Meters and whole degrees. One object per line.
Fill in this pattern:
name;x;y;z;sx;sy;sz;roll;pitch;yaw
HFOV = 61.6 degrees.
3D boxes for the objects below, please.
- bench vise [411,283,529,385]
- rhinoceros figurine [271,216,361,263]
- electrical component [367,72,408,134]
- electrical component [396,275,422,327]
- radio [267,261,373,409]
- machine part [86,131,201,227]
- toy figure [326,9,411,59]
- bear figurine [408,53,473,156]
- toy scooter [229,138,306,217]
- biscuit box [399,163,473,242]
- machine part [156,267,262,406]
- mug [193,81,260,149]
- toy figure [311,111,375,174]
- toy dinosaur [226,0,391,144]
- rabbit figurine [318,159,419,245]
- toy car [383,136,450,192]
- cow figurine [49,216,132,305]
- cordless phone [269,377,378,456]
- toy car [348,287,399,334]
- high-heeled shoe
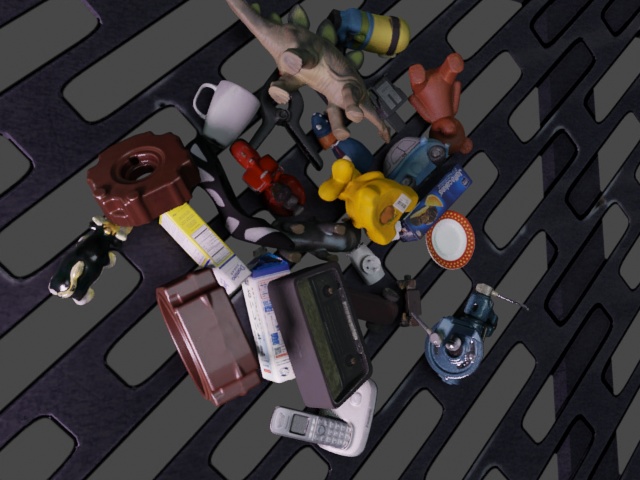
bench vise;0.281;0.182;1.066;0.240;0.129;0.223;23;102;-54
rhinoceros figurine;-0.002;-0.003;1.002;0.190;0.112;0.073;-1;101;-30
electrical component;0.145;-0.283;1.136;0.075;0.048;0.119;-42;99;-22
electrical component;0.177;0.123;1.085;0.045;0.078;0.102;-3;91;-5
radio;0.005;0.158;0.924;0.131;0.073;0.229;-23;99;-47
machine part;-0.283;-0.104;0.862;0.179;0.180;0.056;-40;144;-23
toy figure;0.102;-0.429;1.112;0.180;0.089;0.082;7;86;-26
bear figurine;0.260;-0.273;1.147;0.120;0.132;0.195;-13;84;3
toy scooter;-0.083;-0.099;0.946;0.075;0.135;0.183;-45;120;0
biscuit box;0.237;-0.081;1.142;0.203;0.063;0.059;-44;103;-22
machine part;-0.182;0.150;0.850;0.087;0.201;0.201;-23;94;-22
mug;-0.177;-0.226;0.969;0.109;0.081;0.107;27;82;-18
toy figure;0.039;-0.191;1.071;0.154;0.064;0.058;38;108;-10
toy dinosaur;-0.029;-0.343;1.016;0.471;0.105;0.198;36;45;-21
rabbit figurine;0.069;-0.086;1.015;0.162;0.173;0.121;18;109;-41
toy car;0.186;-0.157;1.117;0.161;0.109;0.103;-43;78;-9
cow figurine;-0.358;0.019;0.846;0.068;0.098;0.167;31;72;-11
cordless phone;0.005;0.304;0.982;0.184;0.089;0.146;18;77;-17
toy car;0.060;0.119;1.039;0.202;0.053;0.089;16;107;-20
high-heeled shoe;-0.139;-0.081;0.932;0.249;0.086;0.145;20;96;9
